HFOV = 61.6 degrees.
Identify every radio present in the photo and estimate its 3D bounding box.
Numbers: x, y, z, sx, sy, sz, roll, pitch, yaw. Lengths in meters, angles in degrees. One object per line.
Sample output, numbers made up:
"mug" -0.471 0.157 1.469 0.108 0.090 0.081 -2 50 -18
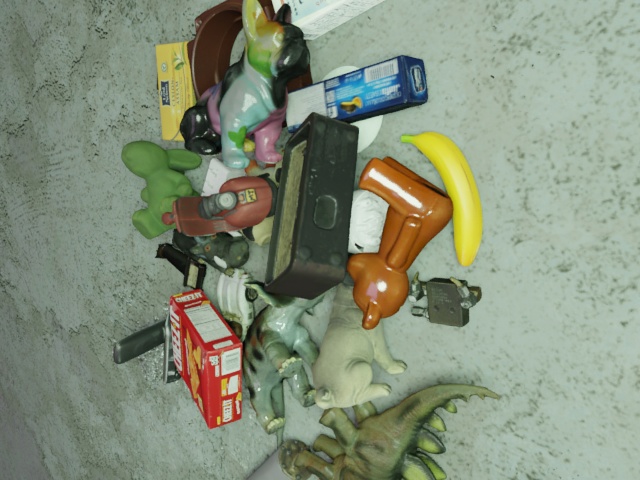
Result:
"radio" -0.011 -0.044 0.716 0.131 0.073 0.229 146 133 -65

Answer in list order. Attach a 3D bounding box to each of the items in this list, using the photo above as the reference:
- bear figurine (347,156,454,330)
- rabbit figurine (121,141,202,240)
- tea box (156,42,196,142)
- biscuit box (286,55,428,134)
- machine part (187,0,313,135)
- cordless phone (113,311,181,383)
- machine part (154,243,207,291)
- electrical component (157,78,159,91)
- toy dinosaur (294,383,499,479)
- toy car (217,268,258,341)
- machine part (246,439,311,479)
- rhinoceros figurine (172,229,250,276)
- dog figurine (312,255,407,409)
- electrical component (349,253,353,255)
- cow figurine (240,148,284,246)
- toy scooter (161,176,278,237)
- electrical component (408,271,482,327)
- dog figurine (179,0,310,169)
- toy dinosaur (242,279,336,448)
"bear figurine" 0.081 0.006 0.694 0.132 0.120 0.195 35 111 10
"rabbit figurine" -0.285 -0.113 0.990 0.121 0.159 0.170 -16 109 39
"tea box" -0.236 -0.264 0.968 0.098 0.068 0.169 9 107 37
"biscuit box" 0.044 -0.192 0.730 0.203 0.063 0.059 -5 96 39
"machine part" -0.117 -0.272 0.857 0.202 0.087 0.200 -3 99 41
"cordless phone" -0.339 0.236 1.101 0.089 0.184 0.146 21 114 30
"machine part" -0.284 0.051 1.107 0.139 0.039 0.084 29 126 29
"electrical component" -0.286 -0.302 1.029 0.063 0.021 0.093 22 113 33
"toy dinosaur" 0.093 0.322 0.825 0.199 0.105 0.470 39 132 17
"toy car" -0.153 0.150 1.010 0.074 0.056 0.201 8 106 38
"machine part" -0.082 0.448 1.012 0.079 0.079 0.243 50 128 19
"rhinoceros figurine" -0.190 0.007 0.959 0.191 0.112 0.073 15 71 43
"dog figurine" 0.037 0.126 0.779 0.121 0.172 0.190 -7 104 29
"electrical component" -0.002 -0.002 0.820 0.119 0.075 0.047 7 106 57
"cow figurine" -0.069 -0.073 0.868 0.127 0.085 0.194 49 125 26
"toy scooter" -0.156 -0.047 0.809 0.184 0.135 0.075 -16 84 45
"electrical component" 0.168 0.080 0.735 0.102 0.045 0.078 10 106 38
"dog figurine" -0.103 -0.217 0.738 0.192 0.108 0.219 25 112 34
"toy dinosaur" -0.079 0.195 0.929 0.192 0.131 0.404 56 138 35
